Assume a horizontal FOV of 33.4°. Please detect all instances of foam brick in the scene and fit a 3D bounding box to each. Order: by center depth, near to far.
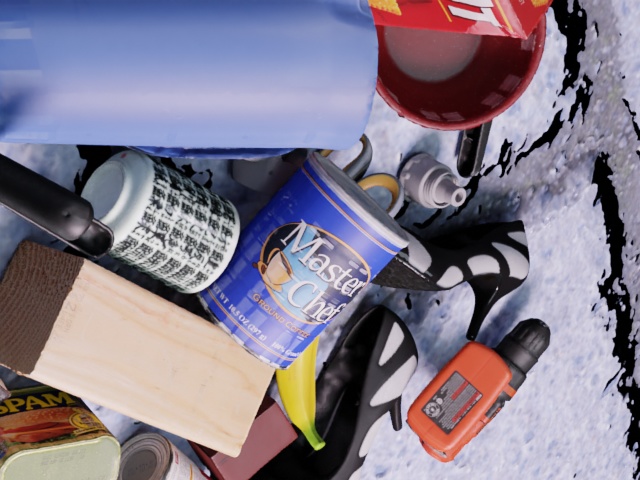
[{"bbox_3d":[-0.071,0.172,0.945,0.078,0.051,0.053,-38,128,-18],"label":"foam brick"}]

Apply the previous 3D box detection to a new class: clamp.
[{"bbox_3d":[-0.218,-0.048,0.666,0.036,0.210,0.164,-60,176,-9],"label":"clamp"},{"bbox_3d":[0.140,-0.150,0.961,0.120,0.039,0.171,25,91,-48],"label":"clamp"}]

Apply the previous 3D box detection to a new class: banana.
[{"bbox_3d":[-0.006,0.082,0.942,0.037,0.070,0.198,-14,116,-56],"label":"banana"}]

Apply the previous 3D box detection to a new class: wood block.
[{"bbox_3d":[-0.142,0.086,0.809,0.205,0.091,0.090,33,75,-43],"label":"wood block"}]

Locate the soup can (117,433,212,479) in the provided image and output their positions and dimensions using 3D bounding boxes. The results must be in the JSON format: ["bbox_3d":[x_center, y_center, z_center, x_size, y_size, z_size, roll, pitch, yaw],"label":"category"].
[{"bbox_3d":[-0.128,0.218,0.912,0.068,0.069,0.102,-46,131,-11],"label":"soup can"}]

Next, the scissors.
[{"bbox_3d":[-0.006,0.001,0.893,0.202,0.096,0.016,-57,158,-4],"label":"scissors"}]

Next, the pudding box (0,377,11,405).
[{"bbox_3d":[-0.292,0.116,0.751,0.113,0.039,0.090,-45,131,-12],"label":"pudding box"}]

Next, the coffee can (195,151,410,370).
[{"bbox_3d":[-0.015,0.016,0.831,0.140,0.103,0.102,-47,134,9],"label":"coffee can"}]

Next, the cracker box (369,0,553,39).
[{"bbox_3d":[0.039,-0.220,0.724,0.072,0.214,0.164,-56,134,-17],"label":"cracker box"}]

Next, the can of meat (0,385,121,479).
[{"bbox_3d":[-0.212,0.155,0.804,0.101,0.084,0.057,-4,113,-37],"label":"can of meat"}]

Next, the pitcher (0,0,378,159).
[{"bbox_3d":[-0.095,-0.114,0.696,0.242,0.145,0.149,-4,105,-17],"label":"pitcher"}]

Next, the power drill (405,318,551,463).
[{"bbox_3d":[0.159,0.146,1.056,0.184,0.057,0.187,-51,161,2],"label":"power drill"}]

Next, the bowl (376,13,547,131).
[{"bbox_3d":[0.103,-0.174,0.887,0.162,0.055,0.162,-3,103,-13],"label":"bowl"}]
